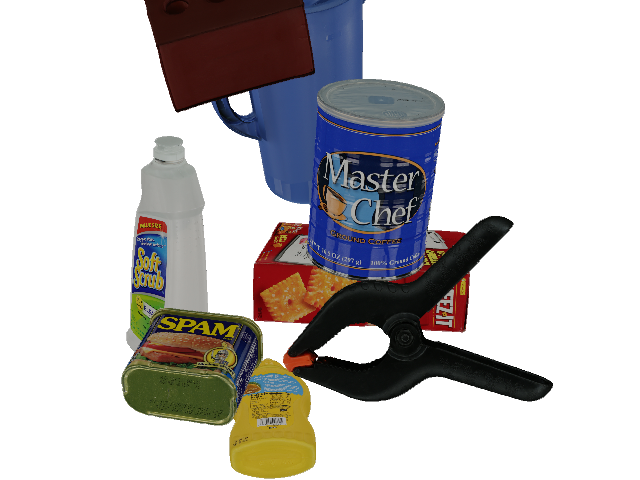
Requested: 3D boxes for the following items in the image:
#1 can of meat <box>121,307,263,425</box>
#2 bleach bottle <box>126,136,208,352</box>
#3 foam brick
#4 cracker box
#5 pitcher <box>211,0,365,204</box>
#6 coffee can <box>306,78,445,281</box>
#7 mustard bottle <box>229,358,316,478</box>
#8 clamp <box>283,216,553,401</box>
[{"bbox_3d":[-0.107,0.106,0.897,0.102,0.057,0.084,6,30,10],"label":"can of meat"},{"bbox_3d":[-0.161,0.011,1.117,0.067,0.251,0.103,-18,33,-35],"label":"bleach bottle"},{"bbox_3d":[-0.048,-0.111,0.553,0.078,0.053,0.051,-17,-33,-2],"label":"foam brick"},{"bbox_3d":[0.047,0.037,1.125,0.214,0.072,0.164,3,16,6],"label":"cracker box"},{"bbox_3d":[-0.026,-0.159,1.116,0.149,0.243,0.144,11,40,19],"label":"pitcher"},{"bbox_3d":[0.043,-0.051,0.881,0.103,0.140,0.103,4,26,-2],"label":"coffee can"},{"bbox_3d":[-0.059,0.198,1.253,0.096,0.058,0.191,-3,27,-3],"label":"mustard bottle"},{"bbox_3d":[0.064,0.068,0.693,0.171,0.120,0.039,-23,-5,11],"label":"clamp"}]
